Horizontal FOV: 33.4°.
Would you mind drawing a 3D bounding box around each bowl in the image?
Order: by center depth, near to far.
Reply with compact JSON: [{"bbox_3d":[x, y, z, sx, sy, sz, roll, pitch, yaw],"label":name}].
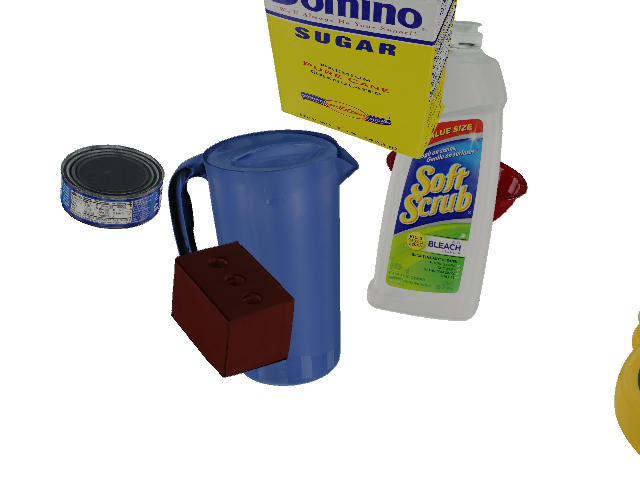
[{"bbox_3d":[0.149,-0.055,1.212,0.162,0.055,0.162,8,25,-4],"label":"bowl"}]

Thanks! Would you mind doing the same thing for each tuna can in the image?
[{"bbox_3d":[-0.176,-0.045,0.900,0.086,0.034,0.086,7,33,-5],"label":"tuna can"}]

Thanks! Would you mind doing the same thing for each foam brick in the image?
[{"bbox_3d":[-0.061,0.046,0.731,0.052,0.051,0.078,-15,41,-33],"label":"foam brick"}]

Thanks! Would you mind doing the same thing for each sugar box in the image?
[{"bbox_3d":[0.021,-0.108,0.558,0.093,0.048,0.176,20,-15,10],"label":"sugar box"}]

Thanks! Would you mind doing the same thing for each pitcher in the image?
[{"bbox_3d":[-0.051,0.018,1.069,0.144,0.243,0.149,-20,27,-35],"label":"pitcher"}]

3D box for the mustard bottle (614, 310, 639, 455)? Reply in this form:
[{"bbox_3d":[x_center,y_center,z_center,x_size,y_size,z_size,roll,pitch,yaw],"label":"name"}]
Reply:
[{"bbox_3d":[0.215,0.099,0.579,0.096,0.058,0.191,-6,35,-3],"label":"mustard bottle"}]

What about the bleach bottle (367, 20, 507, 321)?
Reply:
[{"bbox_3d":[0.101,-0.061,0.915,0.103,0.251,0.068,9,18,14],"label":"bleach bottle"}]
